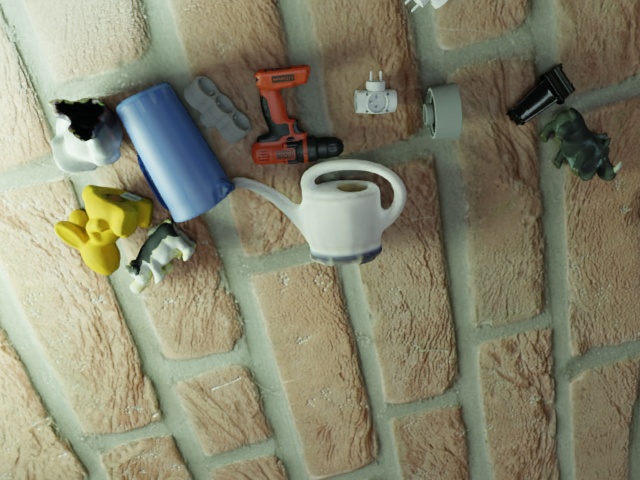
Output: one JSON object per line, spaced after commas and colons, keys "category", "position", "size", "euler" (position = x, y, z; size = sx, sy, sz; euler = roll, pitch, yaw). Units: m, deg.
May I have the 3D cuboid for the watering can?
{"category": "watering can", "position": [0.003, -0.053, 1.057], "size": [0.347, 0.106, 0.221], "euler": [-3, 112, 6]}

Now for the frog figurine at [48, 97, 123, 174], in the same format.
{"category": "frog figurine", "position": [-0.436, -0.183, 0.966], "size": [0.137, 0.125, 0.156], "euler": [30, 143, 2]}
